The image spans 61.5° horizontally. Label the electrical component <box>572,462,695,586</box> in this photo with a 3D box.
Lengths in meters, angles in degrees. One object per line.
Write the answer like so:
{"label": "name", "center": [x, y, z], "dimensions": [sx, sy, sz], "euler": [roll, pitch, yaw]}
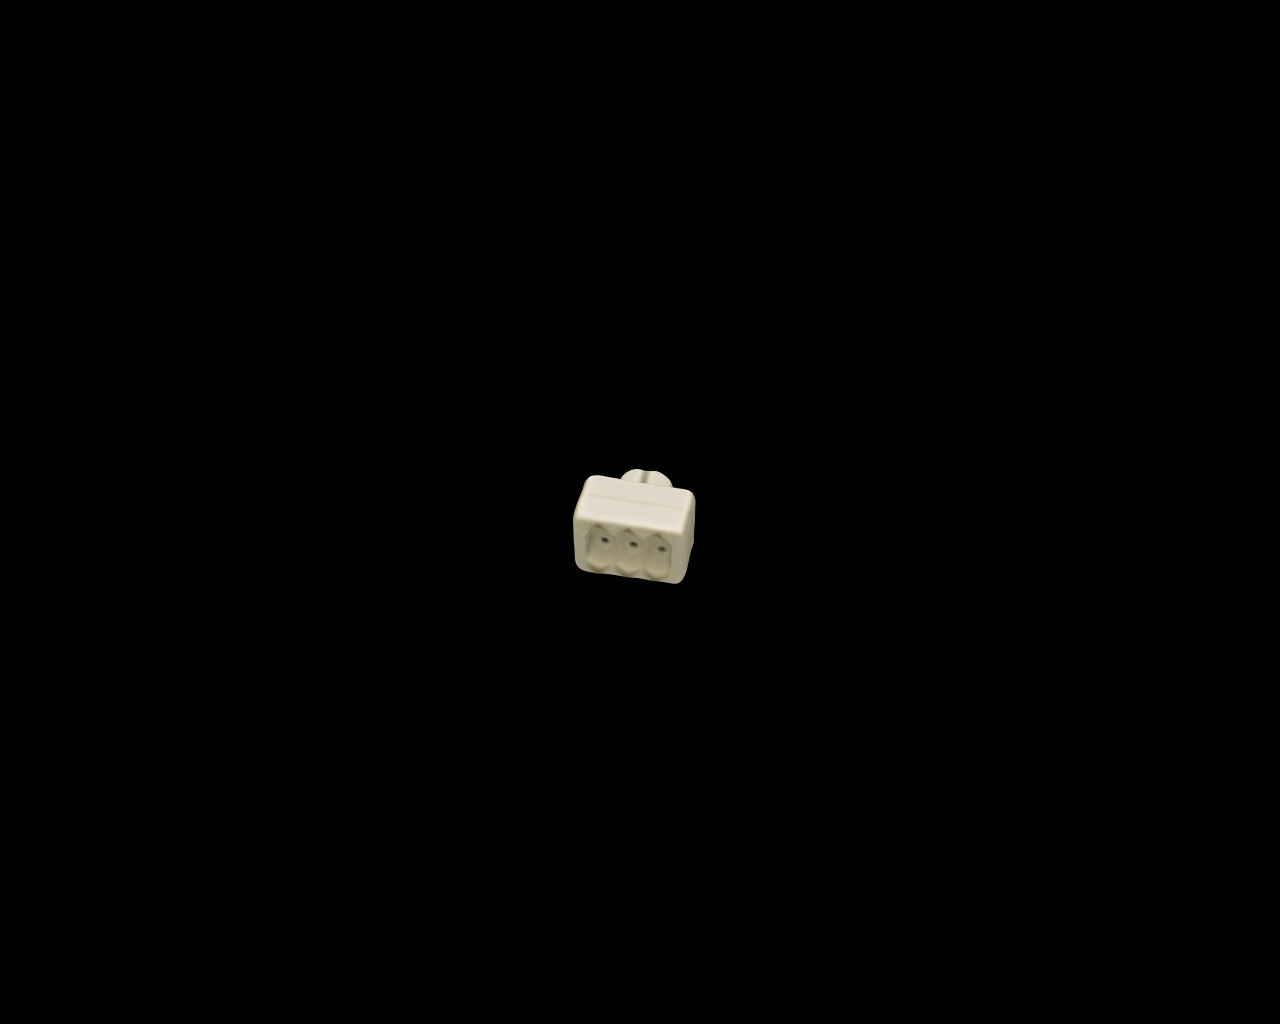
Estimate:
{"label": "electrical component", "center": [0.001, -0.003, 0.650], "dimensions": [0.066, 0.077, 0.047], "euler": [9, -43, 8]}
